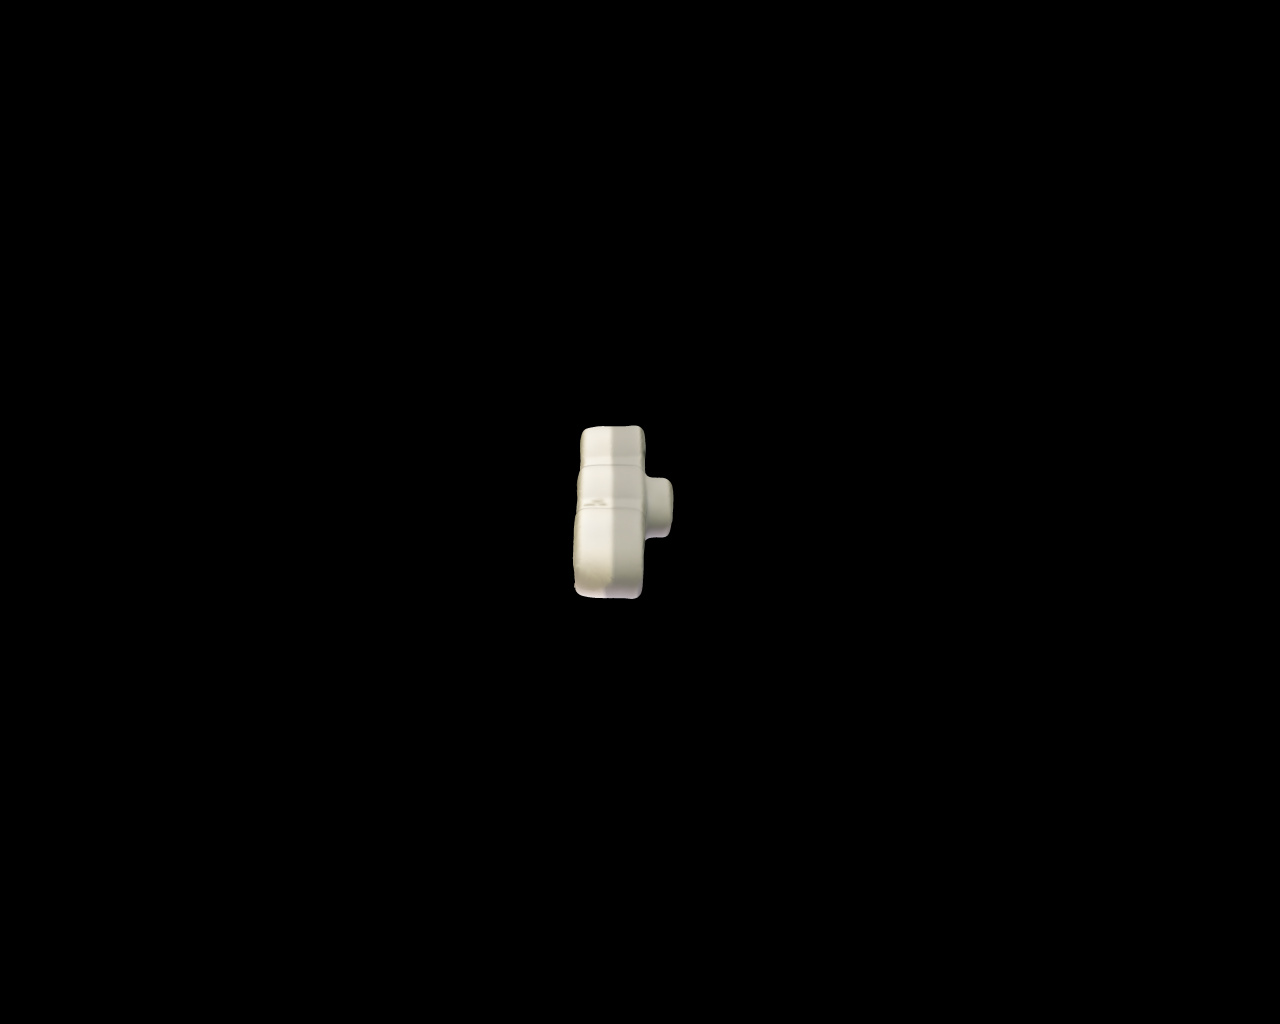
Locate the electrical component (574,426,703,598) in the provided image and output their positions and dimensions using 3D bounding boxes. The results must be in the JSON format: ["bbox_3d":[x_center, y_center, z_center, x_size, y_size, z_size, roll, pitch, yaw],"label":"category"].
[{"bbox_3d":[0.001,-0.003,0.650,0.074,0.052,0.138,0,37,0],"label":"electrical component"}]
